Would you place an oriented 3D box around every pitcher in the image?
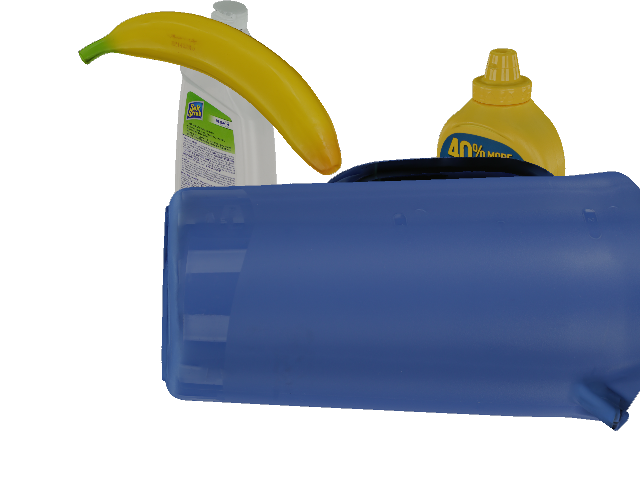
[{"bbox_3d":[0.040,0.021,0.561,0.242,0.145,0.149,1,-1,-7],"label":"pitcher"}]

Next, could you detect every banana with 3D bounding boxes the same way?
[{"bbox_3d":[-0.064,-0.111,0.732,0.198,0.069,0.037,25,-8,10],"label":"banana"}]

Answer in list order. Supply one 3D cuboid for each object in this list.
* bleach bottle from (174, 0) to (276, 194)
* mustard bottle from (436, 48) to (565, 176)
[{"bbox_3d":[-0.080,-0.087,0.952,0.103,0.251,0.068,20,35,20],"label":"bleach bottle"},{"bbox_3d":[0.128,-0.041,0.766,0.058,0.192,0.096,-22,30,-40],"label":"mustard bottle"}]
